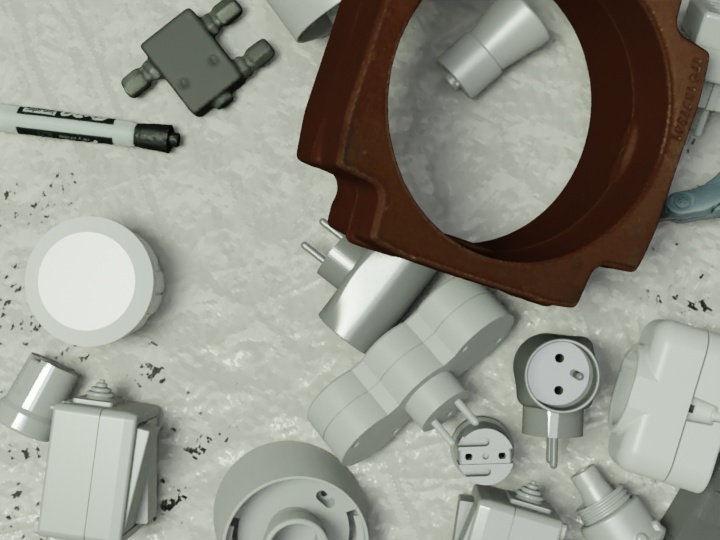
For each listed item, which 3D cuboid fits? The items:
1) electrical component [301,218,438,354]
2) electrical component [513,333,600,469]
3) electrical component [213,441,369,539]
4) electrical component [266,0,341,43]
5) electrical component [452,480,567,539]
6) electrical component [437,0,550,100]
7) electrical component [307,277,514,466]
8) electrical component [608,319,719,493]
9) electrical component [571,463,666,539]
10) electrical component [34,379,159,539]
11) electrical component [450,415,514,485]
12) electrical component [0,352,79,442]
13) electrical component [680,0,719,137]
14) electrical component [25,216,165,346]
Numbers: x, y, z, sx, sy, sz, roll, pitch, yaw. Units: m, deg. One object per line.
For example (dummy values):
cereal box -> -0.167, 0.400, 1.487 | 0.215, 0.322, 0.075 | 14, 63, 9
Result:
electrical component -> 0.000, 0.000, 0.675 | 0.079, 0.044, 0.077 | 38, 94, 4
electrical component -> 0.117, 0.079, 0.652 | 0.043, 0.077, 0.079 | 2, 89, 3
electrical component -> -0.043, 0.163, 0.677 | 0.099, 0.064, 0.099 | -1, 98, -7
electrical component -> -0.014, -0.184, 0.656 | 0.099, 0.099, 0.064 | -30, 93, 2
electrical component -> 0.085, 0.173, 0.658 | 0.061, 0.062, 0.096 | 16, 89, 3
electrical component -> 0.081, -0.140, 0.678 | 0.065, 0.044, 0.044 | -41, 87, 6
electrical component -> 0.041, 0.073, 0.657 | 0.138, 0.052, 0.073 | -42, 67, 1
electrical component -> 0.190, 0.080, 0.659 | 0.059, 0.054, 0.095 | 17, 89, 3
electrical component -> 0.155, 0.151, 0.665 | 0.048, 0.048, 0.062 | -32, 81, 2
electrical component -> -0.158, 0.117, 0.672 | 0.061, 0.062, 0.096 | 7, 89, 3
electrical component -> 0.077, 0.113, 0.668 | 0.040, 0.046, 0.040 | 0, 88, 3
electrical component -> -0.206, 0.081, 0.688 | 0.040, 0.040, 0.046 | 27, 84, 3
electrical component -> 0.218, -0.120, 0.661 | 0.047, 0.065, 0.076 | 14, 113, 3
electrical component -> -0.166, 0.007, 0.681 | 0.080, 0.051, 0.080 | 0, 89, 3
